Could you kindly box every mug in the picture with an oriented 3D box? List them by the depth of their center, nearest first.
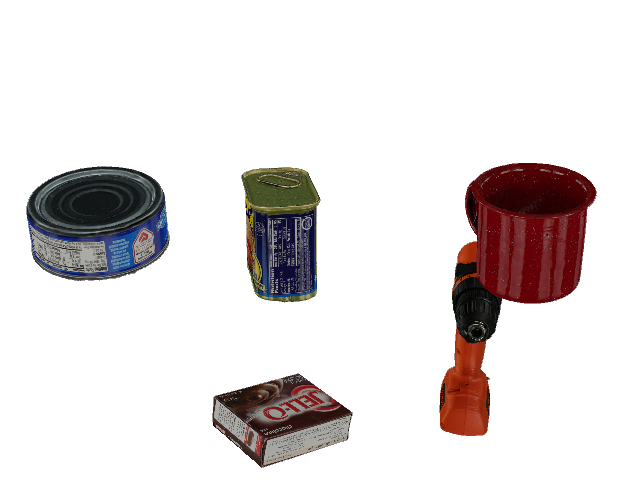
[{"bbox_3d":[0.156,-0.009,0.837,0.093,0.081,0.117,-23,35,-31],"label":"mug"}]

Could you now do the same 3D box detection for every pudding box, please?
[{"bbox_3d":[-0.039,0.179,1.072,0.113,0.039,0.090,-12,27,-37],"label":"pudding box"}]

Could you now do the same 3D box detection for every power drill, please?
[{"bbox_3d":[0.165,0.115,1.157,0.057,0.188,0.184,7,25,8],"label":"power drill"}]

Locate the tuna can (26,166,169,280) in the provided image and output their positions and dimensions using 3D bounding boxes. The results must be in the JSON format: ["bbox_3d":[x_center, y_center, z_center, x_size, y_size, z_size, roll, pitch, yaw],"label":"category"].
[{"bbox_3d":[-0.138,-0.013,0.662,0.086,0.034,0.086,0,32,0],"label":"tuna can"}]

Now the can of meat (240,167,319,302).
[{"bbox_3d":[-0.034,-0.006,0.885,0.057,0.084,0.102,-4,22,-8],"label":"can of meat"}]
